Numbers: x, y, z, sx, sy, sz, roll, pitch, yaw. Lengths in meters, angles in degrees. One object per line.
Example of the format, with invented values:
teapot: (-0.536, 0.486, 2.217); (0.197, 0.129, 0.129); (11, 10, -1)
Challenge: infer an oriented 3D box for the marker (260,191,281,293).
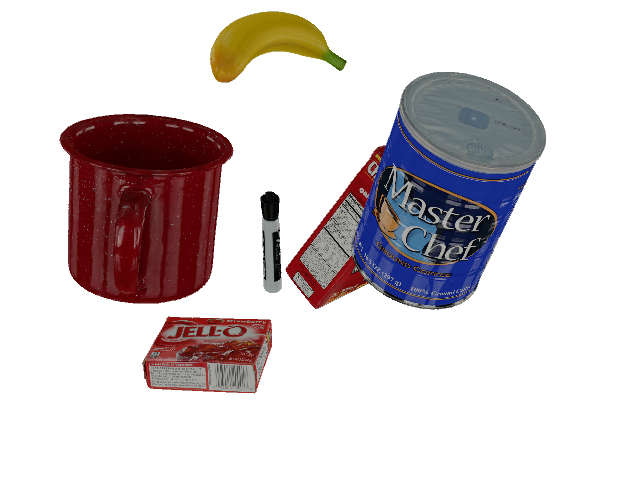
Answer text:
marker: (-0.049, 0.002, 1.073); (0.020, 0.121, 0.020); (0, 39, 0)

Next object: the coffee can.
coffee can: (0.088, -0.035, 0.767); (0.102, 0.140, 0.103); (9, 43, -9)

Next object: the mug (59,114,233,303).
mug: (-0.098, -0.012, 0.584); (0.093, 0.081, 0.117); (5, 24, -6)

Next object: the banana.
banana: (-0.047, -0.181, 0.980); (0.070, 0.037, 0.197); (42, 32, 20)

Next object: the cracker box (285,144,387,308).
cracker box: (0.074, -0.029, 1.244); (0.163, 0.072, 0.214); (-22, -25, -49)

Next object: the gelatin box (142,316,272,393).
gelatin box: (-0.088, 0.089, 0.845); (0.089, 0.030, 0.073); (2, 23, 8)
